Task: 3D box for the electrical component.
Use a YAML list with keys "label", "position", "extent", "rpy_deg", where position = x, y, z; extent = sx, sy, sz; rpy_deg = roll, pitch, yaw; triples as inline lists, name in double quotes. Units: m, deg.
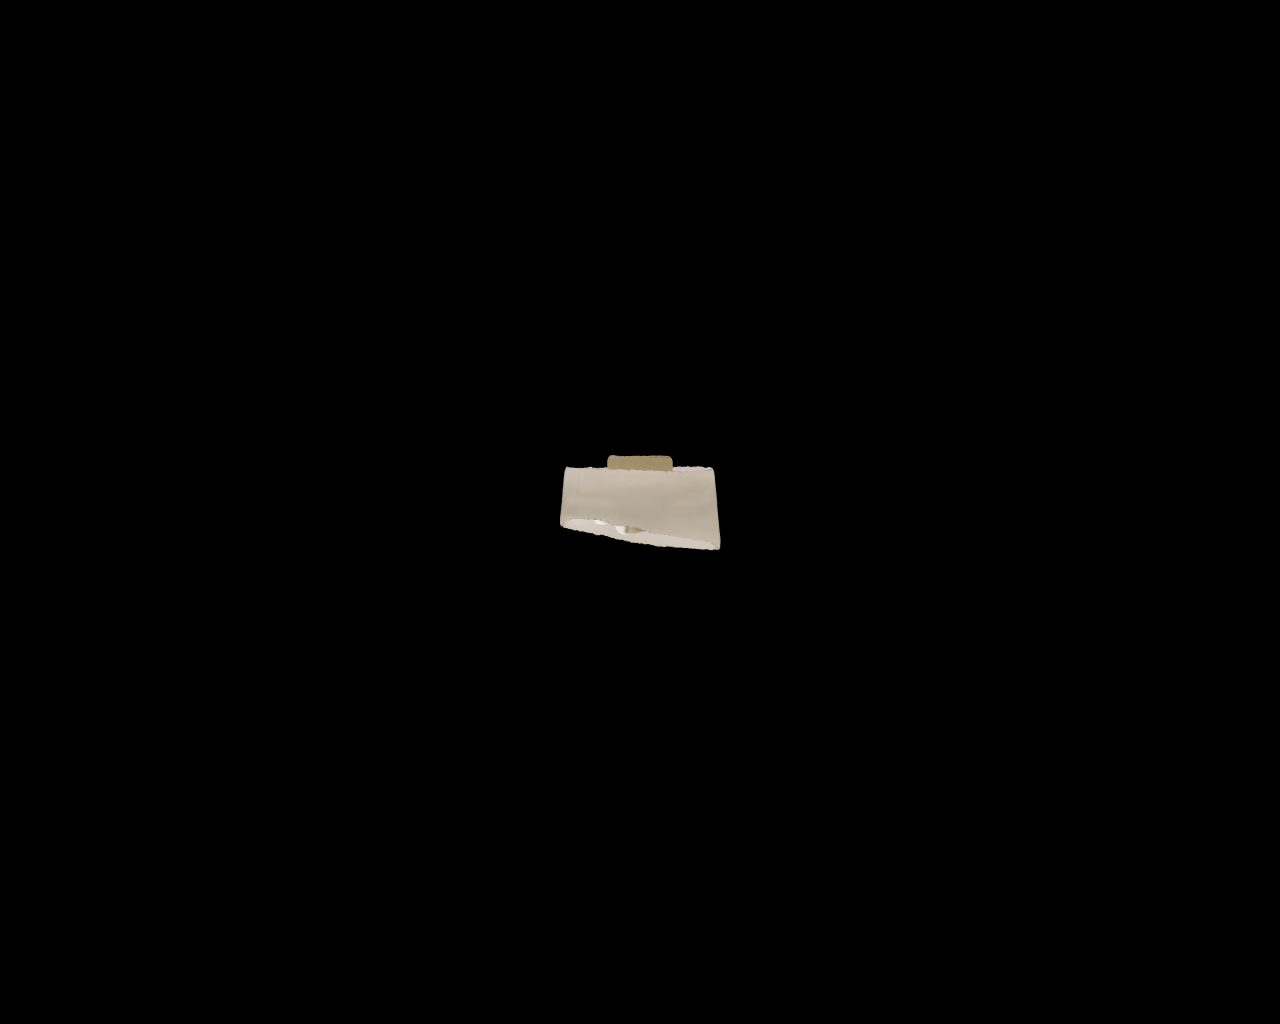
- label: "electrical component"
  position: [0.001, -0.003, 0.650]
  extent: [0.099, 0.064, 0.099]
  rpy_deg: [0, 4, 0]
